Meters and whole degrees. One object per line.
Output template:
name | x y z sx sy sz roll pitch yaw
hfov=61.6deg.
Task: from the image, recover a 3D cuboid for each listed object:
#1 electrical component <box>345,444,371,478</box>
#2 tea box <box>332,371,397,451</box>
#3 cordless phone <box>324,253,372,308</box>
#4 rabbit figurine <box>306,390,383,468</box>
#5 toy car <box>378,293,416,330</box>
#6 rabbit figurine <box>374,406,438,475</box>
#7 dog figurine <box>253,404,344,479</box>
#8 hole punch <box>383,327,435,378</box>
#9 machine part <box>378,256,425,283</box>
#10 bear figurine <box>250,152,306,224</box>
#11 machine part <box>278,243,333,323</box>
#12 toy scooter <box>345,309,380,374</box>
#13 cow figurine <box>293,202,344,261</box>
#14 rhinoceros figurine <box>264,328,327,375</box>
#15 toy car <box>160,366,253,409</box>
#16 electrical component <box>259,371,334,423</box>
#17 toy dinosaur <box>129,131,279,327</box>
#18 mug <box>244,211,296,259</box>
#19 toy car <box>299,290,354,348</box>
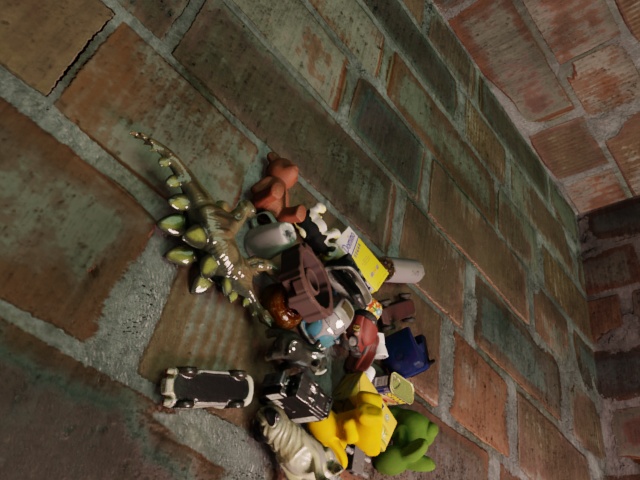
electrical component | 0.084 0.519 1.262 0.094 0.021 0.063 41 46 -31
tea box | 0.107 0.416 1.301 0.169 0.068 0.098 56 40 -13
cordless phone | 0.088 0.129 1.323 0.146 0.089 0.184 58 -2 -32
rabbit figurine | 0.051 0.411 1.189 0.122 0.173 0.162 -85 -179 -72
toy car | 0.218 0.205 1.550 0.202 0.053 0.089 -7 89 -55
rabbit figurine | 0.214 0.521 1.335 0.170 0.159 0.121 -39 114 -36
dog figurine | -0.049 0.415 1.105 0.190 0.121 0.172 59 1 15
hole punch | 0.228 0.307 1.455 0.092 0.142 0.116 37 33 -36
machine part | 0.239 0.090 1.610 0.243 0.079 0.079 9 66 -48
bear figurine | -0.087 -0.131 1.288 0.120 0.132 0.196 46 49 -28
machine part | -0.030 0.095 1.194 0.179 0.056 0.179 55 21 -35
toy scooter | 0.100 0.266 1.341 0.135 0.075 0.183 -59 150 -32
cow figurine | -0.001 -0.004 1.375 0.098 0.068 0.167 -35 97 -46
rhinoceros figurine | -0.046 0.240 1.164 0.190 0.112 0.073 49 32 -54
toy car | -0.208 0.276 1.002 0.201 0.056 0.073 18 66 -43
electrical component | -0.056 0.323 1.112 0.134 0.115 0.058 47 40 -28
toy dinosaur | -0.220 -0.017 1.086 0.198 0.105 0.471 -39 104 -51
mug | -0.109 -0.013 1.217 0.081 0.107 0.109 -5 78 -53
toy car | 0.031 0.186 1.295 0.109 0.103 0.162 58 40 -14
